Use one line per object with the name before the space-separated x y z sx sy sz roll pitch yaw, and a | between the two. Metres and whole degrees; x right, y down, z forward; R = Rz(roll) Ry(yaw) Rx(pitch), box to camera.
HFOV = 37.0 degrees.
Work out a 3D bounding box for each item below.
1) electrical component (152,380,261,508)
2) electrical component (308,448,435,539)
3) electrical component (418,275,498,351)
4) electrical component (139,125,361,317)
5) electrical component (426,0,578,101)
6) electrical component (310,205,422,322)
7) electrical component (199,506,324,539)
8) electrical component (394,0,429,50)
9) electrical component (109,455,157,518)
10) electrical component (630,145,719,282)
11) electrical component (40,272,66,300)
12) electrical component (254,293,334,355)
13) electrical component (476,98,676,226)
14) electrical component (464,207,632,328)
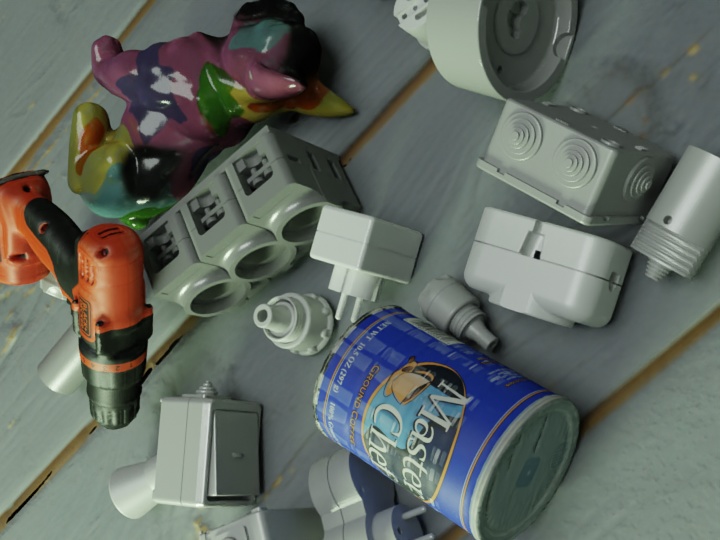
electrical component | -0.114 0.133 0.829 0.061 0.062 0.096 -3 79 35
electrical component | 0.018 0.183 0.732 0.074 0.052 0.138 -28 64 28
electrical component | 0.070 0.032 0.738 0.061 0.035 0.035 43 106 31
electrical component | -0.085 -0.031 0.823 0.150 0.089 0.061 -37 62 24
electrical component | 0.090 -0.169 0.721 0.060 0.108 0.108 18 91 42
electrical component | 0.000 0.000 0.774 0.047 0.066 0.076 17 91 37
electrical component | -0.065 0.205 0.760 0.062 0.096 0.061 -27 67 28
electrical component | 0.051 -0.184 0.785 0.040 0.046 0.040 -7 77 34
electrical component | -0.165 0.169 0.871 0.065 0.044 0.044 -29 66 22
electrical component | 0.198 -0.030 0.654 0.043 0.043 0.081 35 101 34
electrical component | -0.260 -0.005 0.969 0.043 0.043 0.062 23 93 36
electrical component | -0.053 0.038 0.805 0.048 0.062 0.048 -7 77 34
electrical component | 0.137 -0.068 0.672 0.100 0.100 0.048 34 113 34
electrical component | 0.119 0.001 0.697 0.095 0.054 0.059 19 92 36
